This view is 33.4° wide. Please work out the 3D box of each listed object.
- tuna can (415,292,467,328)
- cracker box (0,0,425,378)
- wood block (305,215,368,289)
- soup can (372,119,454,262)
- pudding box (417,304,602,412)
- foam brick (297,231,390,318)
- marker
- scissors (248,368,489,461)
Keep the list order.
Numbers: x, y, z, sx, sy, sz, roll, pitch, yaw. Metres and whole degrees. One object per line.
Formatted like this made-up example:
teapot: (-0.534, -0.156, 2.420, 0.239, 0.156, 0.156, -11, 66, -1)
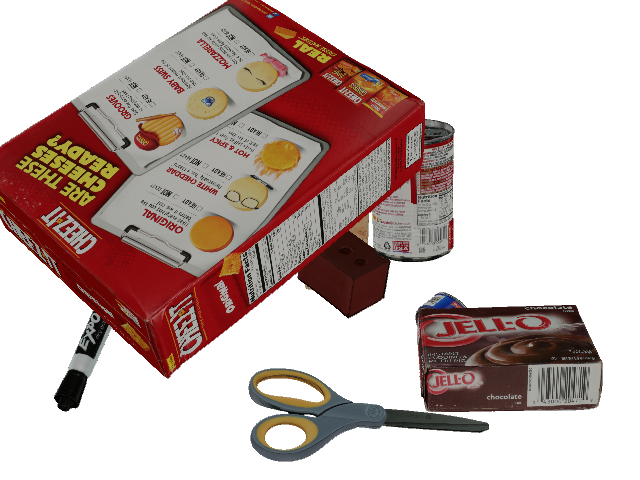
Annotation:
tuna can: (0.153, 0.106, 1.268, 0.033, 0.086, 0.086, -35, 15, -23)
cracker box: (-0.067, -0.043, 0.644, 0.213, 0.072, 0.164, -39, 58, -23)
wood block: (0.029, -0.006, 1.650, 0.091, 0.090, 0.206, 3, 24, 2)
soup can: (0.075, -0.041, 0.866, 0.068, 0.102, 0.068, -3, 21, 1)
pudding box: (0.122, 0.076, 0.708, 0.113, 0.039, 0.090, 0, 21, 2)
foam brick: (0.023, 0.029, 1.061, 0.052, 0.051, 0.078, -27, 47, -35)
marker: (-0.169, 0.073, 0.796, 0.020, 0.121, 0.020, 11, -37, 8)
scissors: (0.031, 0.157, 0.874, 0.202, 0.016, 0.096, 16, 47, 11)
